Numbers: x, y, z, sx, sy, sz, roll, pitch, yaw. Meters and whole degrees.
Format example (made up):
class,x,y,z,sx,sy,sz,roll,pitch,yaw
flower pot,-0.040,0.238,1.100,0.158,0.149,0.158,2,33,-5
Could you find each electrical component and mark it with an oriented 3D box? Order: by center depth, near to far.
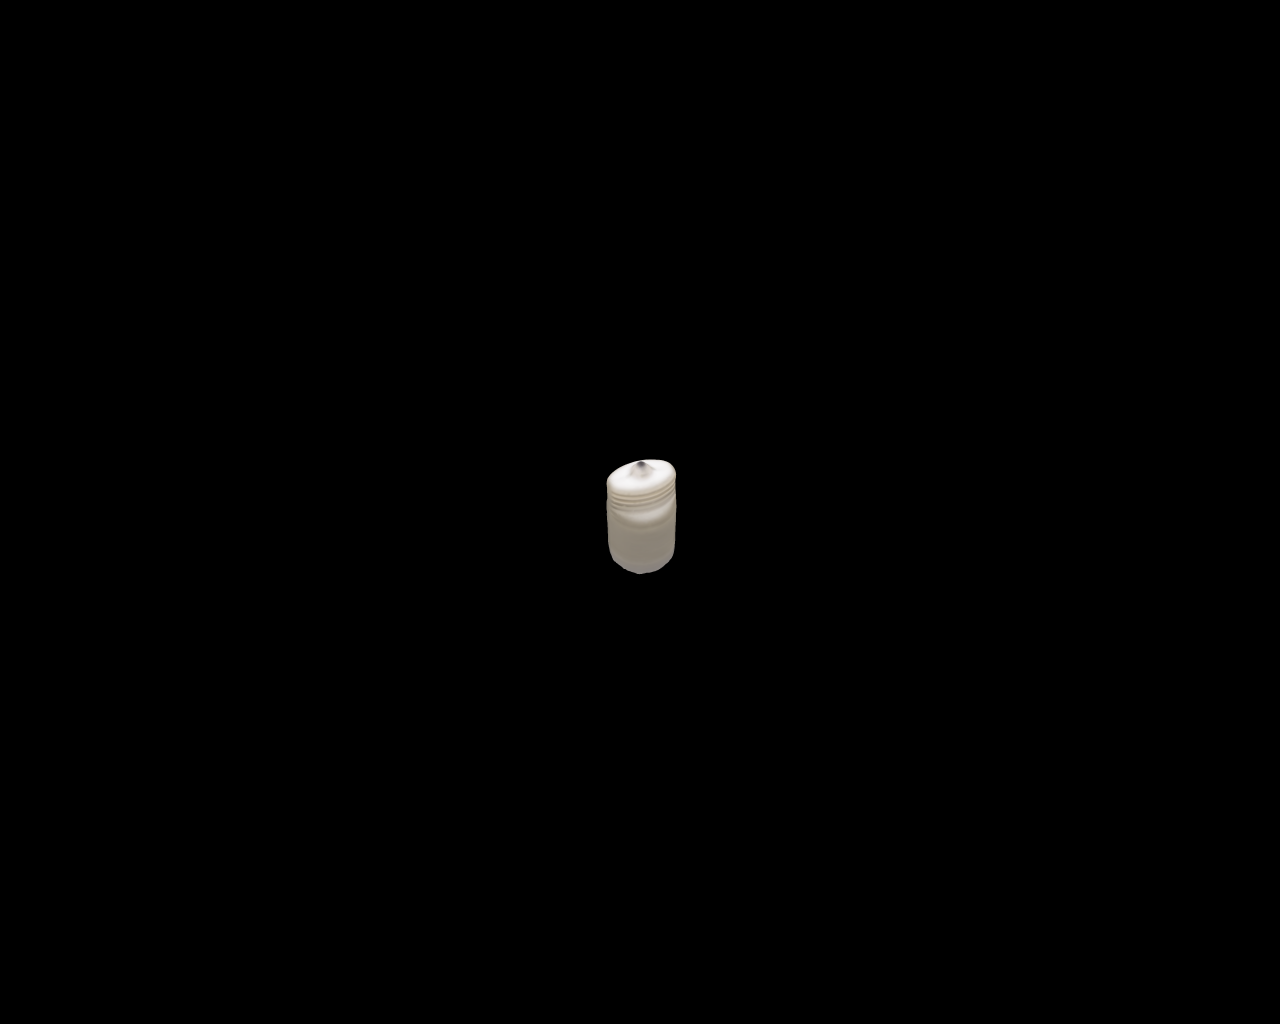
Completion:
class,x,y,z,sx,sy,sz,roll,pitch,yaw
electrical component,0.001,-0.003,0.650,0.043,0.043,0.080,0,-41,0
